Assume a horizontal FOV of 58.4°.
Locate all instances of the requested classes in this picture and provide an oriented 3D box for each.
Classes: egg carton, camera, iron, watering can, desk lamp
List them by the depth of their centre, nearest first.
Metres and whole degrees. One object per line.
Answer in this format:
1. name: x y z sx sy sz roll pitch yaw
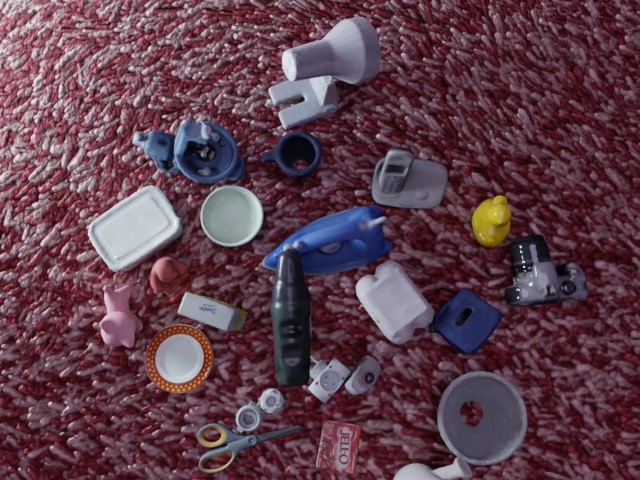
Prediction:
1. watering can: 0.189 0.450 0.990 0.101 0.194 0.173 23 80 3
2. iron: 0.010 0.004 1.093 0.258 0.141 0.118 -17 80 -5
3. egg carton: 0.143 0.121 1.112 0.107 0.069 0.150 -37 83 -8
4. desk lamp: 0.005 -0.324 1.116 0.203 0.213 0.118 -23 81 -6
5. camera: 0.437 0.057 1.119 0.143 0.101 0.137 -7 80 -3

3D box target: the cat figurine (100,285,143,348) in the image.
1. cat figurine: -0.377 0.144 1.065 0.067 0.118 0.128 -16 80 -4

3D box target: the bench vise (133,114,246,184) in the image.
1. bench vise: -0.253 -0.167 1.075 0.207 0.219 0.121 -5 80 -3

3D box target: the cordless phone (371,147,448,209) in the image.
1. cordless phone: 0.179 -0.126 1.100 0.147 0.185 0.094 3 79 -1

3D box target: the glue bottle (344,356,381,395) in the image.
1. glue bottle: 0.081 0.248 1.034 0.037 0.173 0.078 39 81 6

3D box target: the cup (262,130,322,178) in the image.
1. cup: -0.055 -0.159 1.144 0.118 0.095 0.092 -6 80 -3

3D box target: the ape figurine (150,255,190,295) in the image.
1. ape figurine: -0.292 0.062 1.096 0.078 0.092 0.076 -15 80 -4

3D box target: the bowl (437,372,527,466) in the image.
1. bowl: 0.296 0.330 1.077 0.167 0.075 0.167 0 80 -2

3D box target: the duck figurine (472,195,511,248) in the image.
1. duck figurine: 0.350 -0.040 1.141 0.077 0.086 0.104 11 79 0

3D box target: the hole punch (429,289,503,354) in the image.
1. hole punch: 0.277 0.157 1.100 0.101 0.091 0.109 41 81 6

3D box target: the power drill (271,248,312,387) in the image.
1. power drill: -0.052 0.143 1.031 0.075 0.208 0.230 -3 80 -2
